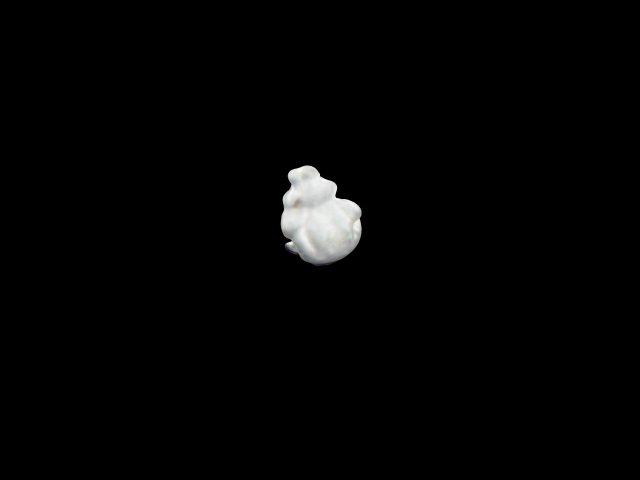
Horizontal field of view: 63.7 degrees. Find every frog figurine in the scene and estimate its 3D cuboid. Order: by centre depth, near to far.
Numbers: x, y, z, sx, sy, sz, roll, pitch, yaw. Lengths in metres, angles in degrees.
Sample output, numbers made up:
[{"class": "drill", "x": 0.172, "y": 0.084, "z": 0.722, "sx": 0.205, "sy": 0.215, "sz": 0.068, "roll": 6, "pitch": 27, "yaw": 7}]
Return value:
[{"class": "frog figurine", "x": 0.003, "y": -0.043, "z": 0.850, "sx": 0.137, "sy": 0.156, "sz": 0.125, "roll": -6, "pitch": 38, "yaw": -7}]
